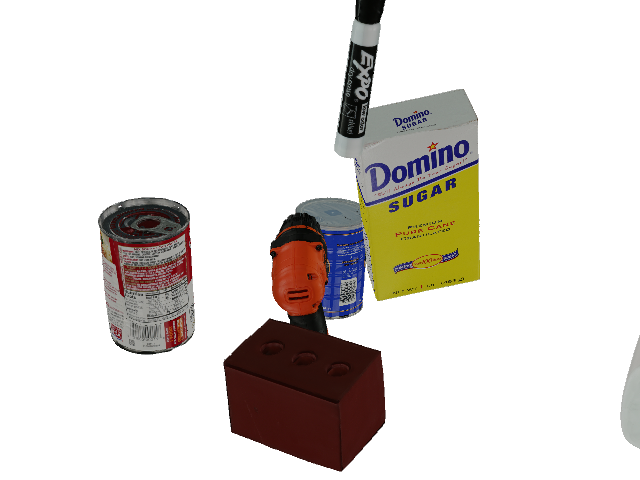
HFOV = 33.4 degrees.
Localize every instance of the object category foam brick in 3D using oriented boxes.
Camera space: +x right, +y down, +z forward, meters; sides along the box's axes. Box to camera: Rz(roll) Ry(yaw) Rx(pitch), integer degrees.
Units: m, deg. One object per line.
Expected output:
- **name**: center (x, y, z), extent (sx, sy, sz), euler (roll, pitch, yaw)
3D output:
- **foam brick**: center (-0.009, 0.088, 0.612), extent (0.078, 0.051, 0.052), euler (14, 32, 27)

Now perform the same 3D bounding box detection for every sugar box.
- **sugar box**: center (0.078, -0.031, 0.848), extent (0.093, 0.048, 0.176), euler (-13, -42, -2)

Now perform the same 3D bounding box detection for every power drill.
- **power drill**: center (-0.011, 0.078, 1.017), extent (0.057, 0.187, 0.184), euler (-9, 19, 5)

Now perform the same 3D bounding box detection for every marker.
- **marker**: center (0.025, -0.107, 0.659), extent (0.020, 0.121, 0.020), euler (5, 35, -4)

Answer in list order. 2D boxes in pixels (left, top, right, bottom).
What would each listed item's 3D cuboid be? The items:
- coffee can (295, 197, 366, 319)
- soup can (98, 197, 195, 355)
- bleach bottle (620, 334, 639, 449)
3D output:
- **coffee can**: center (0.013, 0.024, 1.480), extent (0.103, 0.140, 0.103), euler (3, 24, -1)
- **soup can**: center (-0.131, 0.027, 0.814), extent (0.068, 0.102, 0.068), euler (0, 29, 0)
- **bleach bottle**: center (0.274, 0.066, 0.727), extent (0.103, 0.068, 0.250), euler (11, 23, 22)
